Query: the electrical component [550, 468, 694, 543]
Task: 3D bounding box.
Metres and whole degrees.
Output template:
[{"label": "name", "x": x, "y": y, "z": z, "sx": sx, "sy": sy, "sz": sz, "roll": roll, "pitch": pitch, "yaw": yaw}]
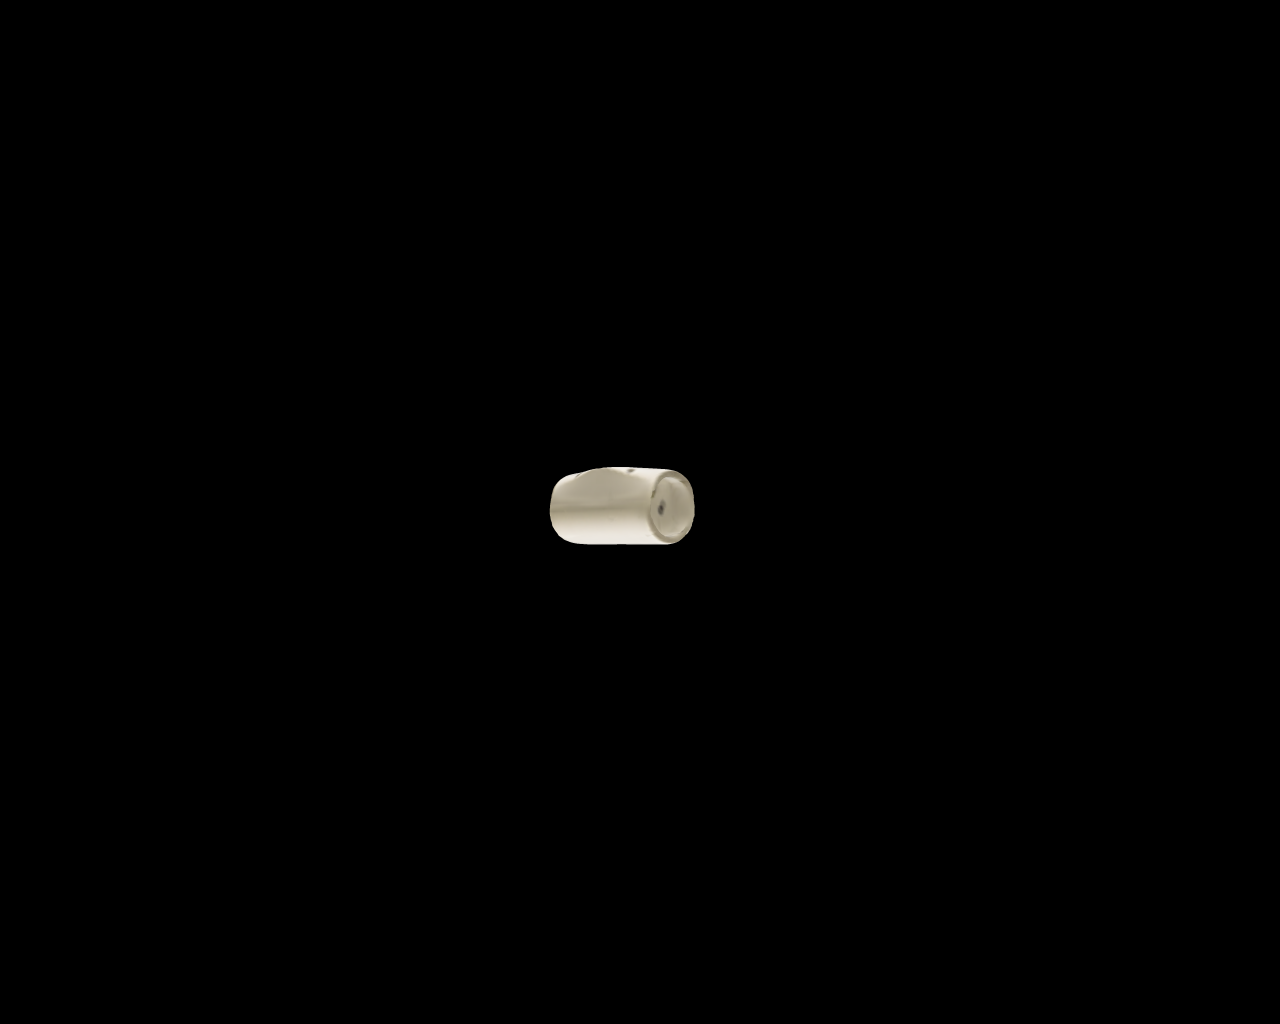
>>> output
[{"label": "electrical component", "x": 0.001, "y": -0.003, "z": 0.650, "sx": 0.077, "sy": 0.043, "sz": 0.079, "roll": -2, "pitch": -2, "yaw": 40}]
